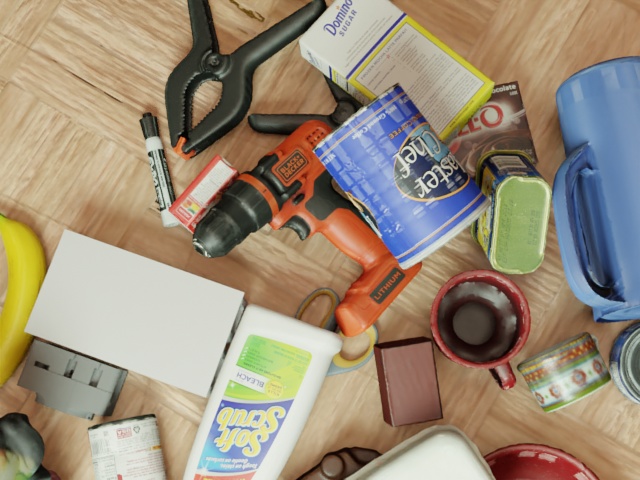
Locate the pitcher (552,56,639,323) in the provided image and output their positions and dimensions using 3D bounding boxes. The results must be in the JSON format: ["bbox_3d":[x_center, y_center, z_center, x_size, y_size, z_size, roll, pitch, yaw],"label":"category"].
[{"bbox_3d":[0.294,-0.046,1.017,0.145,0.149,0.243,-14,77,16],"label":"pitcher"}]

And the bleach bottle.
[{"bbox_3d":[-0.066,0.193,1.009,0.102,0.068,0.251,19,84,9],"label":"bleach bottle"}]

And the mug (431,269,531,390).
[{"bbox_3d":[0.155,0.090,1.024,0.093,0.081,0.117,-29,81,-3],"label":"mug"}]

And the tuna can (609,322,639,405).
[{"bbox_3d":[0.327,0.120,1.035,0.086,0.034,0.086,0,85,0],"label":"tuna can"}]

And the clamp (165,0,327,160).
[{"bbox_3d":[-0.092,-0.179,1.090,0.165,0.036,0.210,14,83,18],"label":"clamp"}]

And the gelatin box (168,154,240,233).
[{"bbox_3d":[-0.108,-0.039,1.049,0.030,0.089,0.073,41,84,9],"label":"gelatin box"}]

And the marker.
[{"bbox_3d":[-0.164,-0.073,1.092,0.020,0.020,0.121,-14,80,-1],"label":"marker"}]

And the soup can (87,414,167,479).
[{"bbox_3d":[-0.181,0.223,1.019,0.068,0.068,0.102,-12,80,-1],"label":"soup can"}]

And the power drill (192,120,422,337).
[{"bbox_3d":[-0.007,0.001,1.019,0.187,0.057,0.184,48,66,-7],"label":"power drill"}]

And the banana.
[{"bbox_3d":[-0.309,0.066,1.067,0.070,0.037,0.198,0,78,21],"label":"banana"}]

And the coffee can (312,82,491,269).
[{"bbox_3d":[0.075,-0.059,0.982,0.103,0.103,0.140,-38,91,-5],"label":"coffee can"}]

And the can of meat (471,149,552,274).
[{"bbox_3d":[0.182,-0.027,1.021,0.057,0.084,0.102,1,110,-3],"label":"can of meat"}]

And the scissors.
[{"bbox_3d":[-0.006,0.148,1.052,0.096,0.016,0.202,16,82,4],"label":"scissors"}]

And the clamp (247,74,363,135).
[{"bbox_3d":[0.024,-0.136,1.087,0.171,0.039,0.120,25,89,7],"label":"clamp"}]

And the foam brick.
[{"bbox_3d":[0.085,0.136,1.026,0.051,0.053,0.078,-8,90,-6],"label":"foam brick"}]

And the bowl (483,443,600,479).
[{"bbox_3d":[0.195,0.273,1.006,0.162,0.055,0.162,0,81,2],"label":"bowl"}]

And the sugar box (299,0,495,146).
[{"bbox_3d":[0.074,-0.169,1.054,0.176,0.048,0.093,41,82,13],"label":"sugar box"}]

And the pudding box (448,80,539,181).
[{"bbox_3d":[0.154,-0.104,1.077,0.113,0.039,0.090,-12,79,-1],"label":"pudding box"}]
